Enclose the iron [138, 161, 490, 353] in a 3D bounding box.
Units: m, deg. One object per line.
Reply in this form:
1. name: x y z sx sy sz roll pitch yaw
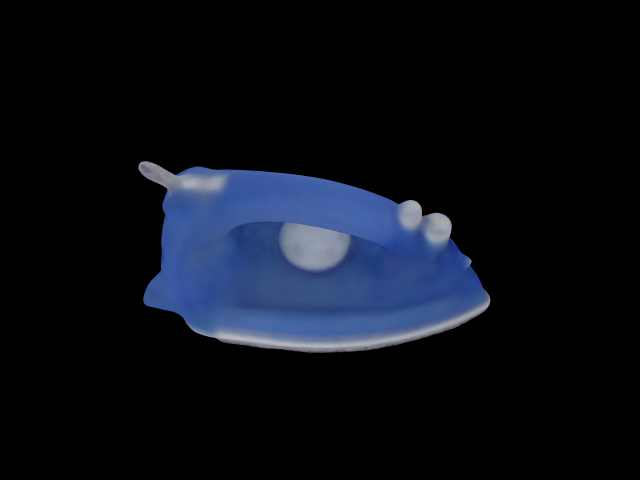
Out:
1. iron: 0.004 0.001 0.400 0.258 0.141 0.118 5 59 3
